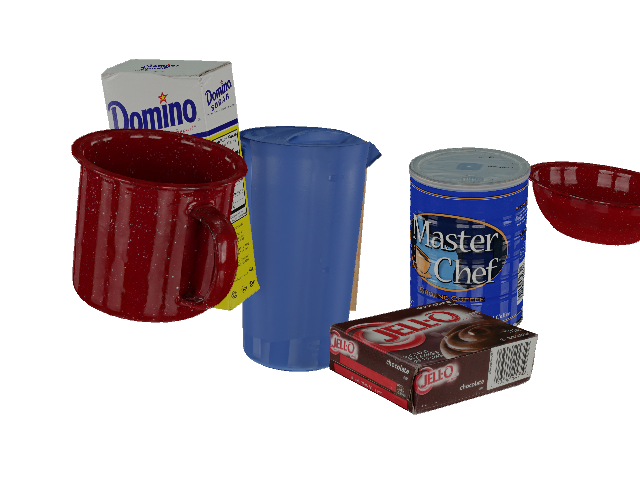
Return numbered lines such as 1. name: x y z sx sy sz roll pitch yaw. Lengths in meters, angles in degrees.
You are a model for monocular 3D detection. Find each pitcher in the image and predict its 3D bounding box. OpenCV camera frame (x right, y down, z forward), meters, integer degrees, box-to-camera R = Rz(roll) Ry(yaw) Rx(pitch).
1. pitcher: -0.032 0.006 1.092 0.149 0.243 0.144 9 15 21

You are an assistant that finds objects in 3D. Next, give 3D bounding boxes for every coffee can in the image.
1. coffee can: 0.128 0.000 0.932 0.103 0.140 0.103 -2 22 0

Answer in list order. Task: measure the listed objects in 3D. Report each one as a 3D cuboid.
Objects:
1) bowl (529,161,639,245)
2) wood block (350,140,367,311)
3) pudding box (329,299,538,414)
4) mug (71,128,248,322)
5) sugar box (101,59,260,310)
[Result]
1. bowl: 0.290 -0.036 1.109 0.162 0.055 0.162 5 19 -2
2. wood block: 0.010 -0.022 1.393 0.090 0.206 0.091 4 25 0
3. pudding box: 0.076 0.076 0.723 0.113 0.039 0.090 -7 18 -36
4. mug: -0.083 -0.004 0.571 0.093 0.081 0.117 -11 30 -43
5. sugar box: -0.101 -0.041 0.778 0.093 0.176 0.048 6 26 31
